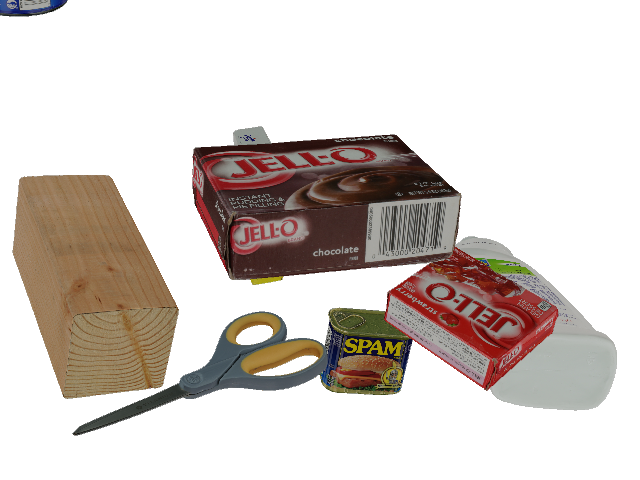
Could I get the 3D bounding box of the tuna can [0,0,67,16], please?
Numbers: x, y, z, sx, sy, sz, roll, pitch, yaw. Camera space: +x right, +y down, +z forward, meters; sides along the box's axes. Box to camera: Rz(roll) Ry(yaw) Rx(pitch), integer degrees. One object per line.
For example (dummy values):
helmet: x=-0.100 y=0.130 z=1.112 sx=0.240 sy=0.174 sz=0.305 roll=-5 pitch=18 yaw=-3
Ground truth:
tuna can: x=-0.243 y=-0.211 z=0.852 sx=0.086 sy=0.034 sz=0.086 roll=5 pitch=35 yaw=-4

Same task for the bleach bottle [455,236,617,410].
bleach bottle: x=0.167 y=0.056 z=0.933 sx=0.102 sy=0.068 sz=0.251 roll=5 pitch=21 yaw=-7

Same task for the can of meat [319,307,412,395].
can of meat: x=0.053 y=0.130 z=1.240 sx=0.102 sy=0.084 sz=0.057 roll=5 pitch=24 yaw=-12

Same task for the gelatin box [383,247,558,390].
gelatin box: x=0.099 y=0.048 z=0.702 sx=0.089 sy=0.030 sz=0.073 roll=33 pitch=45 yaw=30

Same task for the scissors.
scissors: x=-0.095 y=0.097 z=0.819 sx=0.201 sy=0.016 sz=0.096 roll=-10 pitch=34 yaw=-16

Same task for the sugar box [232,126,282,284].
sugar box: x=-0.079 y=-0.044 z=1.325 sx=0.048 sy=0.176 sz=0.093 roll=-10 pitch=24 yaw=-9

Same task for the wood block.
wood block: x=-0.205 y=0.033 z=0.948 sx=0.090 sy=0.091 sz=0.206 roll=-3 pitch=36 yaw=-28

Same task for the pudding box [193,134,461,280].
pudding box: x=0.000 y=-0.019 z=0.522 sx=0.113 sy=0.039 sz=0.090 roll=-3 pitch=26 yaw=-16
